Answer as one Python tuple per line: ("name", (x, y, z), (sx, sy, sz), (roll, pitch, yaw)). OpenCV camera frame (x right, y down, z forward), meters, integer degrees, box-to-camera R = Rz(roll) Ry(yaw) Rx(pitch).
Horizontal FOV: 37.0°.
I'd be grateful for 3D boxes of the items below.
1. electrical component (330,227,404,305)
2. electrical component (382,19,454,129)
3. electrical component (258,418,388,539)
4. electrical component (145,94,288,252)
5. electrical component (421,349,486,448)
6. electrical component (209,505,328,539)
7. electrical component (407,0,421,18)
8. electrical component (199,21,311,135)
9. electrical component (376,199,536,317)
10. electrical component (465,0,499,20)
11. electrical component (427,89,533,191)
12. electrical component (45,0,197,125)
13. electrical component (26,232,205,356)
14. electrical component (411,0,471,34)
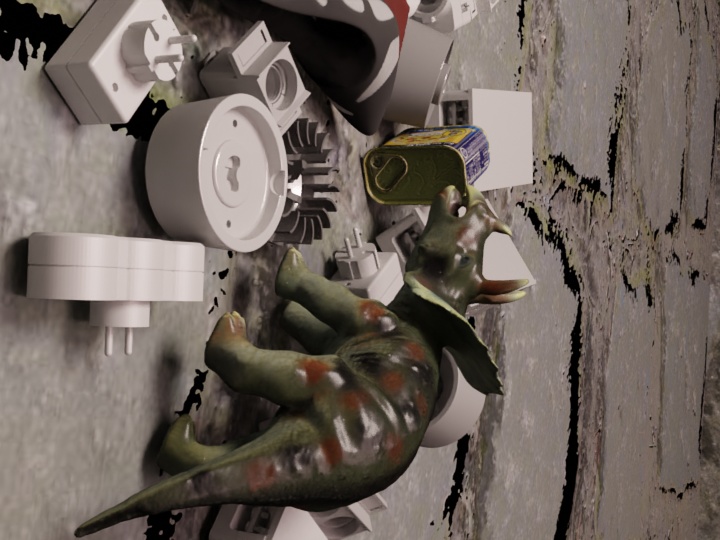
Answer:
("electrical component", (0.000, 0.000, 0.963), (0.065, 0.047, 0.076), (-52, 135, -49))
("electrical component", (0.051, -0.186, 1.027), (0.099, 0.064, 0.099), (19, 90, -86))
("electrical component", (-0.037, 0.169, 0.877), (0.121, 0.079, 0.063), (57, 15, -47))
("electrical component", (-0.104, -0.067, 0.747), (0.108, 0.060, 0.108), (-6, 97, -62))
("electrical component", (0.058, 0.110, 1.022), (0.060, 0.108, 0.108), (30, 65, -52))
("electrical component", (-0.087, 0.247, 0.797), (0.089, 0.062, 0.150), (63, 39, -42))
("electrical component", (0.037, -0.258, 1.026), (0.078, 0.040, 0.040), (-33, 120, -57))
("electrical component", (-0.079, -0.136, 0.787), (0.042, 0.064, 0.081), (-55, 139, -35))
("electrical component", (0.097, -0.007, 1.084), (0.105, 0.060, 0.186), (61, 27, 9))
("electrical component", (0.115, -0.300, 1.146), (0.081, 0.064, 0.042), (-53, 135, -48))
("electrical component", (0.132, -0.144, 1.191), (0.186, 0.060, 0.105), (-15, 104, -61))
("electrical component", (-0.136, -0.135, 0.666), (0.083, 0.076, 0.047), (-66, 145, -36))
("electrical component", (-0.150, 0.017, 0.674), (0.138, 0.052, 0.073), (4, 88, -62))
("electrical component", (0.075, -0.286, 1.084), (0.056, 0.050, 0.089), (-41, 126, -55))
